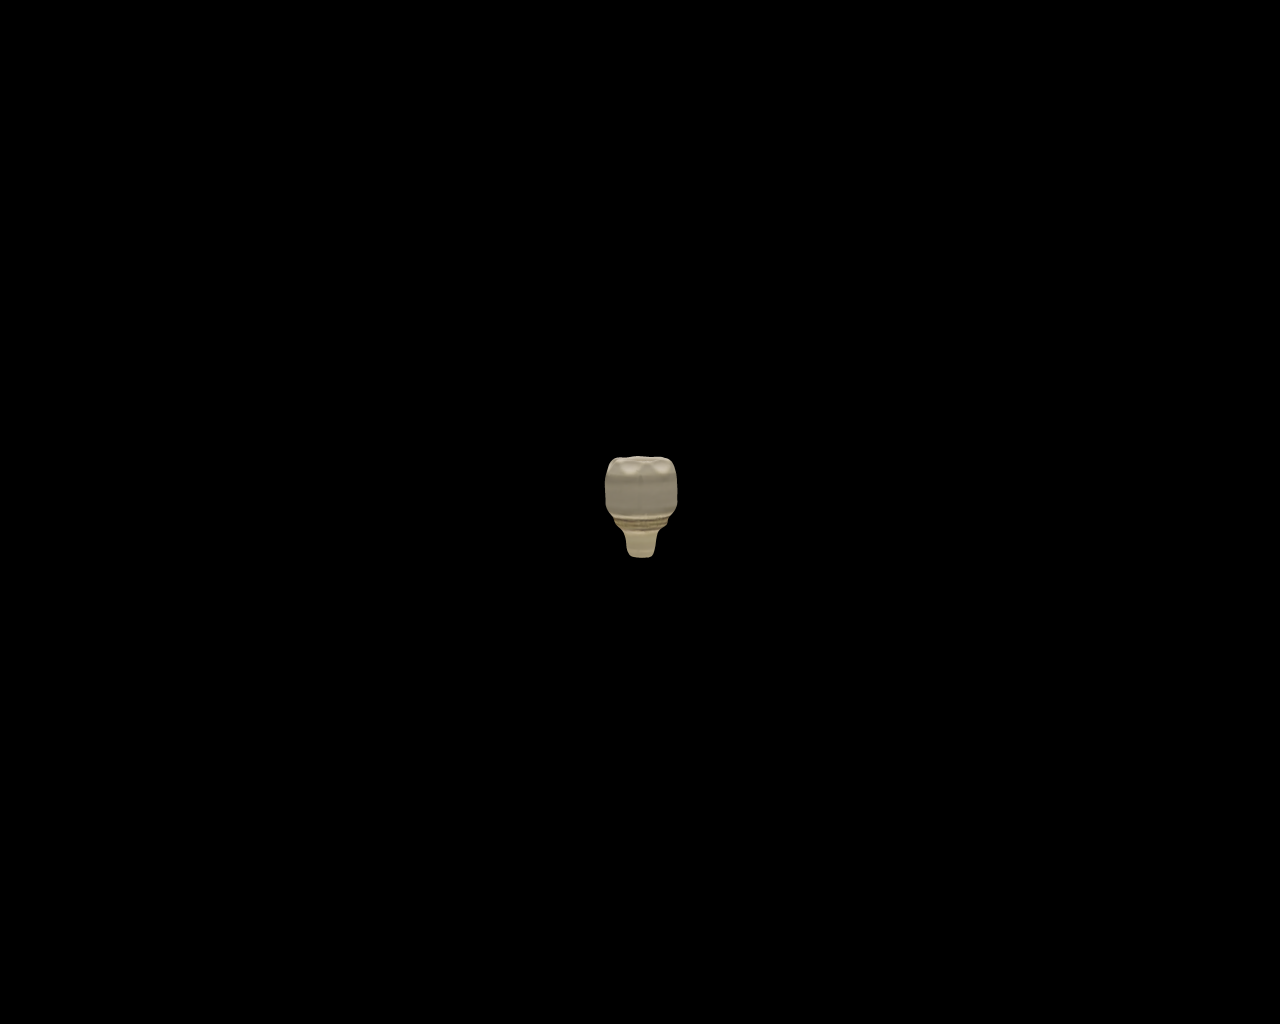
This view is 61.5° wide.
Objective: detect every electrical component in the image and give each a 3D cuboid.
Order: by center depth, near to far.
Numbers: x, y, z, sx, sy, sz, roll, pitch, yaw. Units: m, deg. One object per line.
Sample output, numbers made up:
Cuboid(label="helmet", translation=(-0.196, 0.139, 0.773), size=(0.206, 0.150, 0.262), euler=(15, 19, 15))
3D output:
Cuboid(label="electrical component", translation=(0.001, -0.003, 0.650), size=(0.043, 0.062, 0.043), euler=(0, 7, 0))
